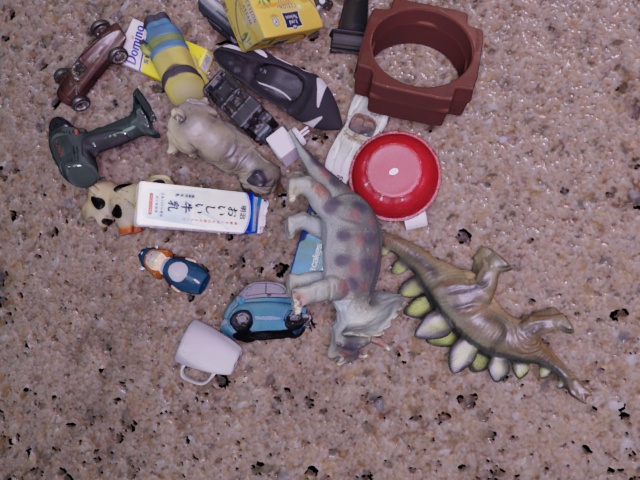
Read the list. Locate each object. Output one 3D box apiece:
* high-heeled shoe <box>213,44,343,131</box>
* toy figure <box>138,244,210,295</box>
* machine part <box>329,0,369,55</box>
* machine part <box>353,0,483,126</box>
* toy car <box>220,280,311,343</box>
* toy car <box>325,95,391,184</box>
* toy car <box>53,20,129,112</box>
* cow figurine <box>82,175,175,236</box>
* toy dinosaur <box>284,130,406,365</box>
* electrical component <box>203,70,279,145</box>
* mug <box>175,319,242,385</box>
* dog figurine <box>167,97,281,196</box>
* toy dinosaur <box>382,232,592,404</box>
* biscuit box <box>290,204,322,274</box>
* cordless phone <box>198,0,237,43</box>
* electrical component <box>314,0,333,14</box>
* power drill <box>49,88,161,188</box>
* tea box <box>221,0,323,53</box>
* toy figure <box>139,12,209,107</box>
[{"bbox_3d":[-0.075,-0.272,0.948,0.249,0.145,0.086,41,115,28],"label":"high-heeled shoe"},{"bbox_3d":[-0.284,0.052,1.022,0.155,0.057,0.064,24,51,12],"label":"toy figure"},{"bbox_3d":[0.062,-0.415,1.010,0.084,0.039,0.138,12,89,15],"label":"machine part"},{"bbox_3d":[0.168,-0.305,0.929,0.201,0.087,0.201,13,65,4],"label":"machine part"},{"bbox_3d":[-0.098,0.123,0.964,0.162,0.109,0.103,-5,67,0],"label":"toy car"},{"bbox_3d":[0.073,-0.193,0.980,0.074,0.056,0.201,24,89,10],"label":"toy car"},{"bbox_3d":[-0.455,-0.343,1.057,0.202,0.053,0.089,-38,75,25],"label":"toy car"},{"bbox_3d":[-0.367,-0.075,1.030,0.195,0.085,0.127,-15,90,10],"label":"cow figurine"},{"bbox_3d":[0.039,0.009,0.889,0.192,0.131,0.404,1,84,-11],"label":"toy dinosaur"},{"bbox_3d":[-0.138,-0.236,0.989,0.134,0.115,0.058,44,95,11],"label":"electrical component"},{"bbox_3d":[-0.204,0.214,0.984,0.107,0.081,0.109,21,85,2],"label":"mug"},{"bbox_3d":[-0.166,-0.161,0.964,0.191,0.172,0.121,34,102,17],"label":"dog figurine"},{"bbox_3d":[0.246,0.106,0.909,0.472,0.105,0.198,44,97,17],"label":"toy dinosaur"},{"bbox_3d":[-0.002,-0.003,0.976,0.063,0.059,0.202,16,89,10],"label":"biscuit box"},{"bbox_3d":[-0.124,-0.460,1.022,0.147,0.088,0.184,40,88,10],"label":"cordless phone"},{"bbox_3d":[-0.012,-0.472,1.013,0.102,0.045,0.078,47,126,6],"label":"electrical component"},{"bbox_3d":[-0.421,-0.210,1.030,0.207,0.085,0.232,-23,48,-7],"label":"power drill"},{"bbox_3d":[-0.081,-0.401,0.953,0.068,0.169,0.098,-14,106,42],"label":"tea box"},{"bbox_3d":[-0.272,-0.327,0.983,0.082,0.089,0.180,-23,89,16],"label":"toy figure"}]
